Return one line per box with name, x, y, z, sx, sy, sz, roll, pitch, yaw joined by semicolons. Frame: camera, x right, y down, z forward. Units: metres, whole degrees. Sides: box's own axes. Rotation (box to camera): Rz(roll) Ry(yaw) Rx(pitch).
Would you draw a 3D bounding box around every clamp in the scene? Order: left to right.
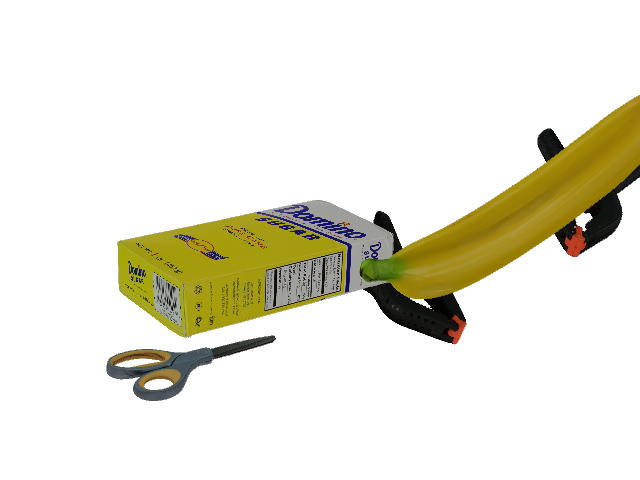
clamp;0.076;0.048;1.227;0.164;0.036;0.210;-17;49;-37
clamp;0.266;-0.055;1.109;0.120;0.039;0.171;17;45;20

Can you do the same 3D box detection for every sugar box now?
sugar box;-0.044;0.014;0.755;0.175;0.048;0.093;-16;28;-34

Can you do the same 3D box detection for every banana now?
banana;0.114;-0.018;0.583;0.198;0.037;0.069;-32;-13;-1

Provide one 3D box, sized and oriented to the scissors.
scissors;-0.129;0.137;1.160;0.201;0.016;0.096;-3;27;-22
